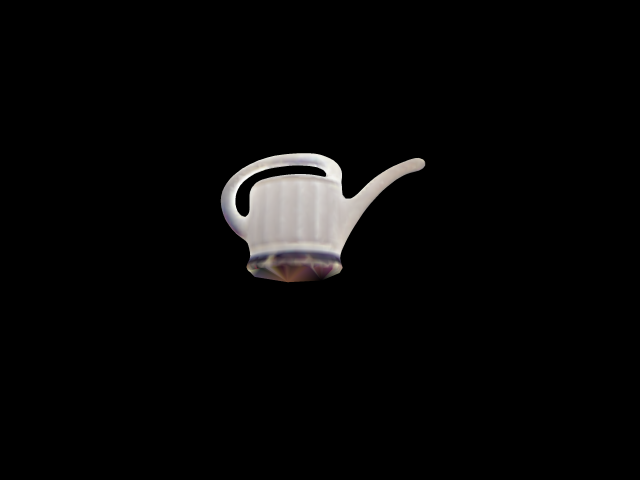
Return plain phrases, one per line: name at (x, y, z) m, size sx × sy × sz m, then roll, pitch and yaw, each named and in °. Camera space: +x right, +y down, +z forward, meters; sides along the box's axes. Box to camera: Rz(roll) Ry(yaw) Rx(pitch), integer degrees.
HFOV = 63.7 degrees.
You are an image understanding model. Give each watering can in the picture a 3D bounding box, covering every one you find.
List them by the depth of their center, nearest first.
watering can at (0.003, -0.043, 0.850) m, size 0.347 × 0.227 × 0.102 m, roll -2°, pitch -17°, yaw 7°
